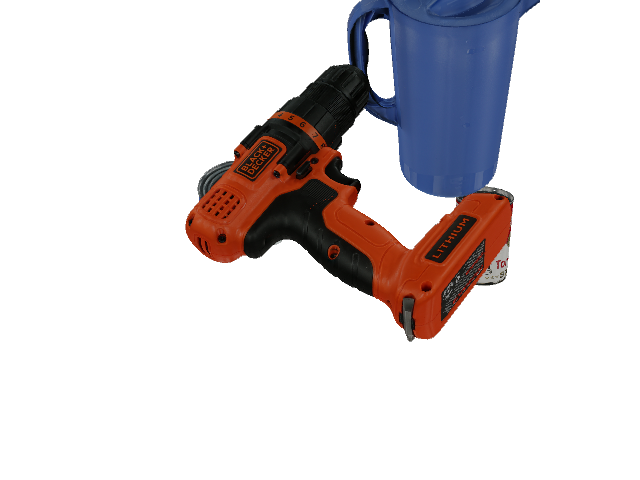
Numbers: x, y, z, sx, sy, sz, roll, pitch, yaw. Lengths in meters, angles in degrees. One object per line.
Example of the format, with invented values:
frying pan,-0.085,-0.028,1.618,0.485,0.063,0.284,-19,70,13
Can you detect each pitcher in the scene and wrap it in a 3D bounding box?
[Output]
pitcher,0.125,-0.163,1.108,0.149,0.243,0.144,29,54,29

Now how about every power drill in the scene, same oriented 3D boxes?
power drill,0.029,-0.030,0.719,0.188,0.184,0.057,27,-26,25

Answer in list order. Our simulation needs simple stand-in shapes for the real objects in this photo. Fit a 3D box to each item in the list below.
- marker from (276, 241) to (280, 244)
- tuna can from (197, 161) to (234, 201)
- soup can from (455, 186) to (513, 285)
marker,-0.059,-0.051,1.166,0.020,0.121,0.020,-6,29,3
tuna can,-0.064,-0.034,0.939,0.086,0.034,0.086,1,38,-1
soup can,0.192,-0.005,1.270,0.068,0.102,0.068,1,22,0
